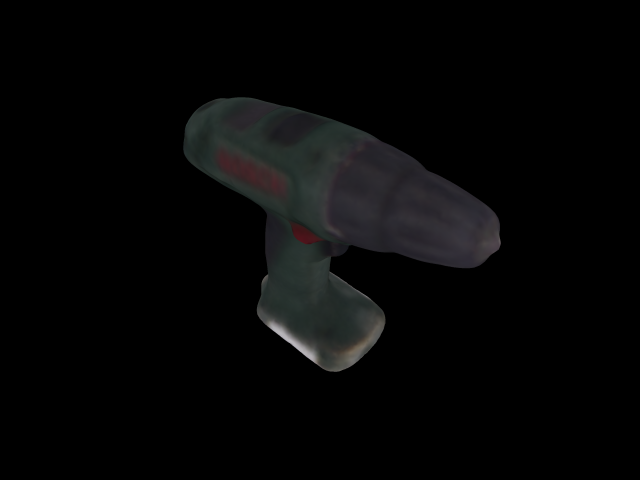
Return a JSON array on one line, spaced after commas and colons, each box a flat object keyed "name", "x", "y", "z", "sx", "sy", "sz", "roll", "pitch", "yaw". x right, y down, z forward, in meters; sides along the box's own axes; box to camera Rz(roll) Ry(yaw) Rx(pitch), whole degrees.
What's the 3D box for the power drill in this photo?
[{"name": "power drill", "x": 0.004, "y": 0.001, "z": 0.400, "sx": 0.229, "sy": 0.208, "sz": 0.076, "roll": 33, "pitch": 58, "yaw": 24}]
